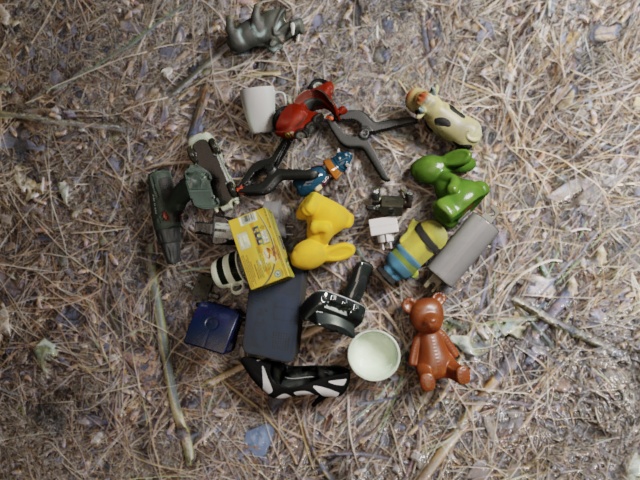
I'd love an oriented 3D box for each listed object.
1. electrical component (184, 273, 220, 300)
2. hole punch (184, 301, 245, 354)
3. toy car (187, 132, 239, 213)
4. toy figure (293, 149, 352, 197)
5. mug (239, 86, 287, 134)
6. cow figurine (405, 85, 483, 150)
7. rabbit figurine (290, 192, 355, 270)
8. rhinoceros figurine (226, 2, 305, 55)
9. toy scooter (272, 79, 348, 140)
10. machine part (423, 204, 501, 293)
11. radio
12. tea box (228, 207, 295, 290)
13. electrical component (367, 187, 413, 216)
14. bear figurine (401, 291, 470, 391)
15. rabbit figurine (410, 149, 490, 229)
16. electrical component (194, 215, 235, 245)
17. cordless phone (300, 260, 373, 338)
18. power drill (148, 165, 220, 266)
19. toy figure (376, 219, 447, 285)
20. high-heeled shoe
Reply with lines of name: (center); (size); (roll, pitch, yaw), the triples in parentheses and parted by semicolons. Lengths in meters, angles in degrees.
electrical component: (-0.289, 0.113, 1.336); (0.094, 0.021, 0.063); (19, 94, 7)
hole punch: (-0.257, 0.213, 1.305); (0.142, 0.092, 0.115); (14, 90, 10)
toy car: (-0.260, -0.163, 1.309); (0.073, 0.056, 0.201); (-22, 91, 1)
toy figure: (0.009, -0.160, 1.276); (0.154, 0.058, 0.064); (-30, 93, 2)
mug: (-0.132, -0.309, 1.283); (0.110, 0.081, 0.107); (-5, 102, -1)
cow figurine: (0.276, -0.272, 1.206); (0.195, 0.127, 0.085); (35, 92, 2)
rabbit figurine: (-0.003, -0.004, 1.253); (0.162, 0.122, 0.173); (31, 74, -17)
rhinoceros figurine: (-0.133, -0.496, 1.275); (0.190, 0.073, 0.112); (-12, 89, 7)
toy scooter: (-0.015, -0.290, 1.235); (0.184, 0.075, 0.135); (-46, 55, -11)
machine part: (0.328, 0.023, 1.234); (0.079, 0.079, 0.243); (40, 94, 4)
radio: (-0.107, 0.167, 1.293); (0.131, 0.073, 0.229); (7, 91, 7)
tea box: (-0.133, 0.021, 1.228); (0.098, 0.068, 0.169); (-19, 83, 6)
electrical component: (0.165, -0.091, 1.257); (0.102, 0.078, 0.045); (7, 117, 12)
bear figurine: (0.260, 0.224, 1.225); (0.120, 0.132, 0.195); (-7, 97, -5)
rabbit figurine: (0.286, -0.136, 1.217); (0.159, 0.121, 0.170); (-45, 72, 11)
electrical component: (-0.242, -0.023, 1.314); (0.119, 0.048, 0.074); (2, 92, 7)
cordless phone: (0.050, 0.123, 1.252); (0.146, 0.089, 0.184); (25, 85, -27)
power drill: (-0.328, -0.072, 1.276); (0.207, 0.086, 0.232); (-26, 78, 46)
toy figure: (0.216, 0.031, 1.240); (0.180, 0.089, 0.082); (-45, 131, 2)
high-heeled shoe: (-0.054, 0.310, 1.274); (0.248, 0.086, 0.145); (32, 114, -12)
